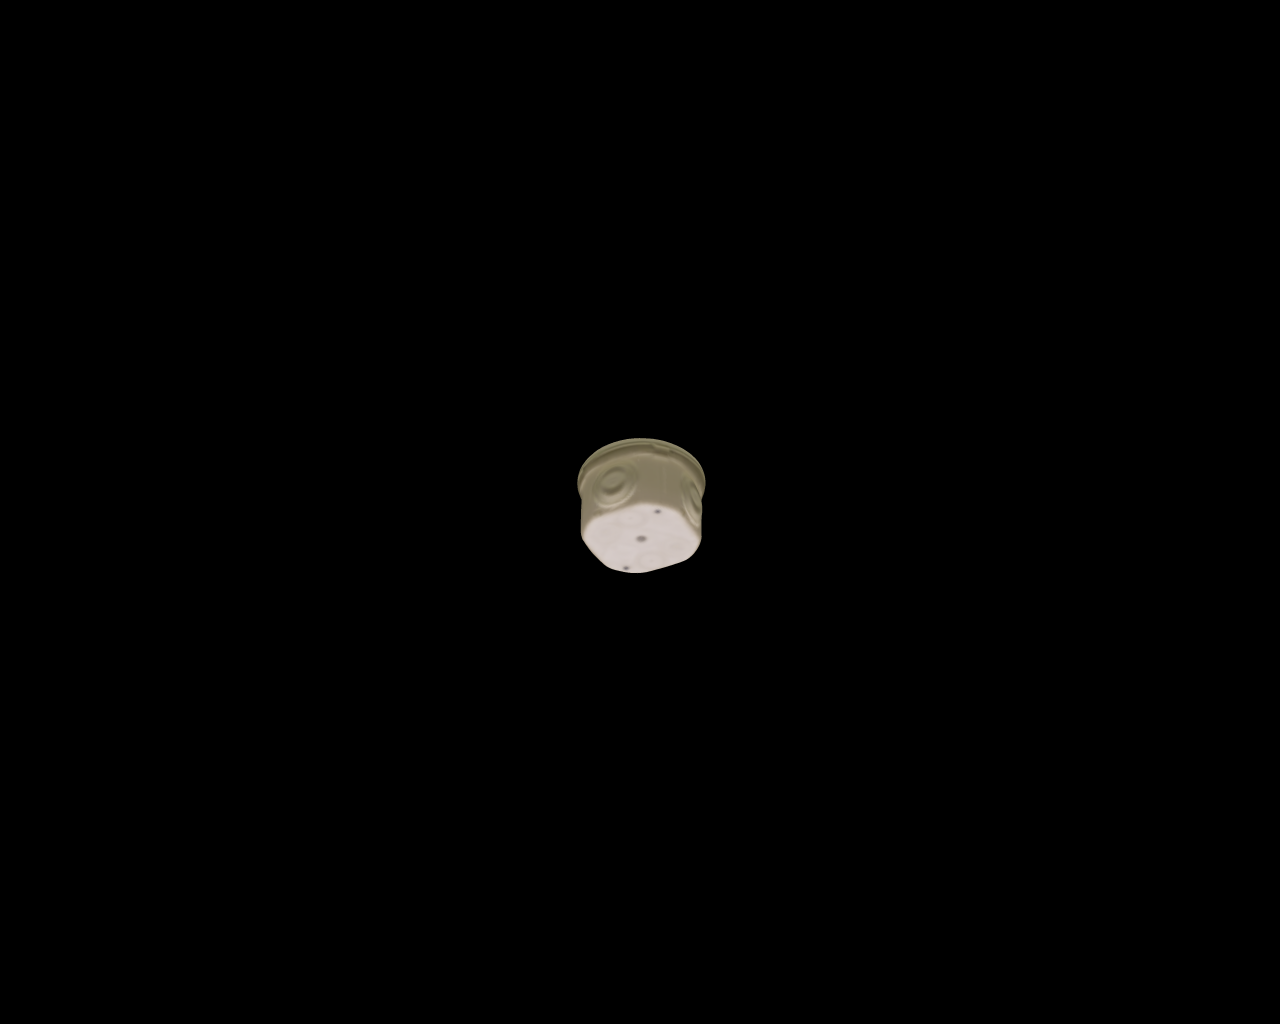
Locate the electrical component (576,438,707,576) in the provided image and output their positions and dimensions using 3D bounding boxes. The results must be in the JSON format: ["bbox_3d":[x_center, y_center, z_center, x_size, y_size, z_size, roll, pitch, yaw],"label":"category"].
[{"bbox_3d":[0.001,-0.003,0.650,0.080,0.051,0.080,0,-38,0],"label":"electrical component"}]
